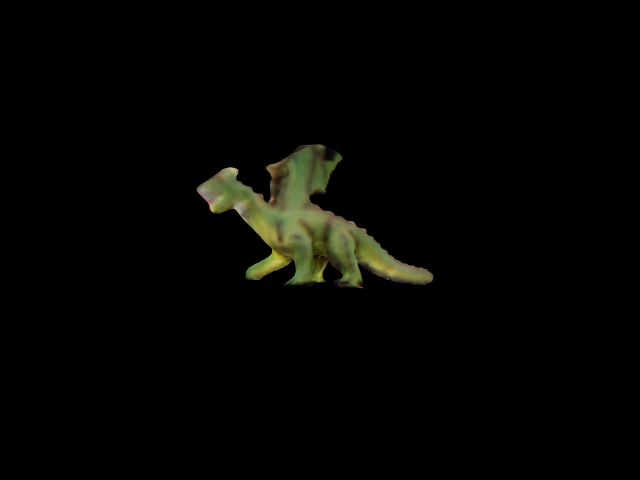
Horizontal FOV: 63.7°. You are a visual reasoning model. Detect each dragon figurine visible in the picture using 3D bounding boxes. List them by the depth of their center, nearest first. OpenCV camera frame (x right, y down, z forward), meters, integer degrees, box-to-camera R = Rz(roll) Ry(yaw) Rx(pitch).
[{"bbox_3d":[0.003,-0.043,0.850,0.410,0.244,0.121,2,-7,-22],"label":"dragon figurine"}]
